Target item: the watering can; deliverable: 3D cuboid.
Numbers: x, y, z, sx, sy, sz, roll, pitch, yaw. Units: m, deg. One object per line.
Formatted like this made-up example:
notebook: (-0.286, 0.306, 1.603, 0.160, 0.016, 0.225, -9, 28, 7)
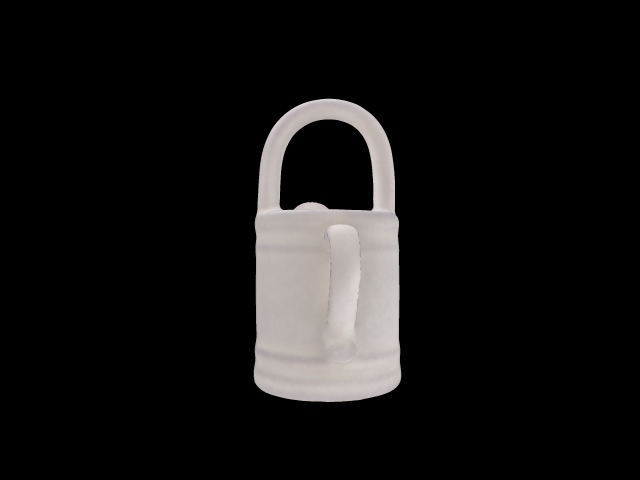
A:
watering can: (0.001, 0.001, 0.400, 0.101, 0.194, 0.172, 0, 0, -30)
